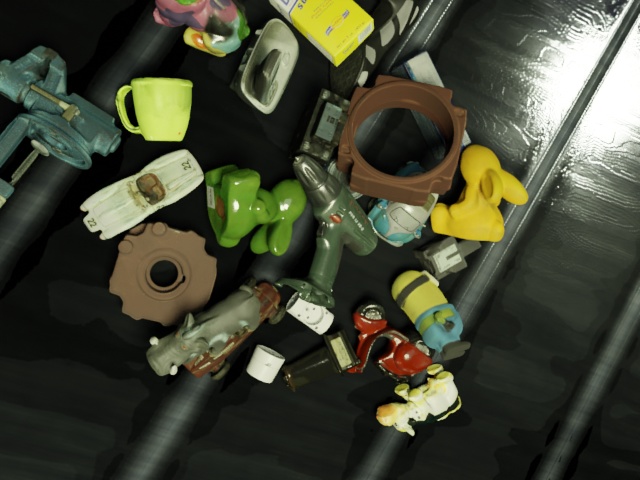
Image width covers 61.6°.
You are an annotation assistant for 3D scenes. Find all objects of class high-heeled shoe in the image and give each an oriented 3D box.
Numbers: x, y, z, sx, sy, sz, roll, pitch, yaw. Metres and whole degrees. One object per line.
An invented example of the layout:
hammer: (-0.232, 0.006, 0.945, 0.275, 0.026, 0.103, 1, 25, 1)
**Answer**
high-heeled shoe: (0.104, -0.348, 0.997, 0.145, 0.086, 0.248, 4, 110, -48)

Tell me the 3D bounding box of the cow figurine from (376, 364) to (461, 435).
cow figurine: (0.190, 0.320, 1.029, 0.167, 0.068, 0.098, -28, 105, -14)

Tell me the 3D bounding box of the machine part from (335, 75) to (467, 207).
machine part: (0.139, -0.171, 0.921, 0.201, 0.087, 0.201, 14, 77, 6)

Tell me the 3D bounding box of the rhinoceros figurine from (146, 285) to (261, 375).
rhinoceros figurine: (-0.177, 0.144, 0.840, 0.190, 0.112, 0.073, -31, 83, -17)

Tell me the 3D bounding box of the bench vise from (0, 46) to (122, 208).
bench vise: (-0.428, -0.159, 0.785, 0.223, 0.129, 0.240, 37, 67, -26)

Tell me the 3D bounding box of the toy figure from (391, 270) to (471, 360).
toy figure: (0.199, 0.131, 0.978, 0.089, 0.082, 0.180, 5, 46, -35)

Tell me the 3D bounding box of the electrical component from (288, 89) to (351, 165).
electrical component: (-0.001, -0.189, 0.917, 0.058, 0.134, 0.115, 19, 84, -16)

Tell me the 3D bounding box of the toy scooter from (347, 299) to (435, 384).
toy scooter: (0.119, 0.208, 0.998, 0.184, 0.075, 0.135, 36, 82, -12)

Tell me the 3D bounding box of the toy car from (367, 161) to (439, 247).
toy car: (0.168, -0.067, 0.991, 0.109, 0.103, 0.161, 38, 82, -16)

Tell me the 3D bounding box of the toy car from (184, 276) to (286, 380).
toy car: (-0.148, 0.153, 0.924, 0.202, 0.053, 0.089, -44, 106, -13)

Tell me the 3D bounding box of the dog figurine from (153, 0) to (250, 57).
dog figurine: (-0.186, -0.377, 0.811, 0.191, 0.219, 0.108, 29, 86, -15)

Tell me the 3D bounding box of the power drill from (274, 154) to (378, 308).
power drill: (-0.002, -0.003, 0.910, 0.231, 0.086, 0.207, 39, 60, -40)

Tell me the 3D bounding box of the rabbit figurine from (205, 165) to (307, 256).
rabbit figurine: (-0.091, -0.052, 0.906, 0.170, 0.121, 0.159, -10, 98, -32)

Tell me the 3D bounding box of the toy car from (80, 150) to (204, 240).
toy car: (-0.286, -0.075, 0.871, 0.202, 0.056, 0.073, -33, 101, -15)

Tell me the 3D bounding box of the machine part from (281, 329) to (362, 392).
machine part: (-0.002, 0.220, 0.962, 0.139, 0.039, 0.084, -28, 81, -2)

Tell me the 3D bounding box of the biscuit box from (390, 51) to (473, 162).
biscuit box: (0.213, -0.249, 1.020, 0.059, 0.063, 0.202, -32, 101, -15)

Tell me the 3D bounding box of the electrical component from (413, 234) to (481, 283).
electrical component: (0.250, 0.025, 1.047, 0.119, 0.048, 0.074, -32, 101, -15)

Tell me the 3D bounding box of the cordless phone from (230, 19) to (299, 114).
cordless phone: (-0.079, -0.294, 0.864, 0.089, 0.184, 0.146, 25, 84, -12)

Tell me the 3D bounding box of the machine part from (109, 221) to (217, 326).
machine part: (-0.256, 0.055, 0.884, 0.179, 0.056, 0.179, -1, 93, -18)

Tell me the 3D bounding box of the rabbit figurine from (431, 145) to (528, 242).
rabbit figurine: (0.289, -0.088, 0.988, 0.122, 0.162, 0.173, 0, 98, -23)
